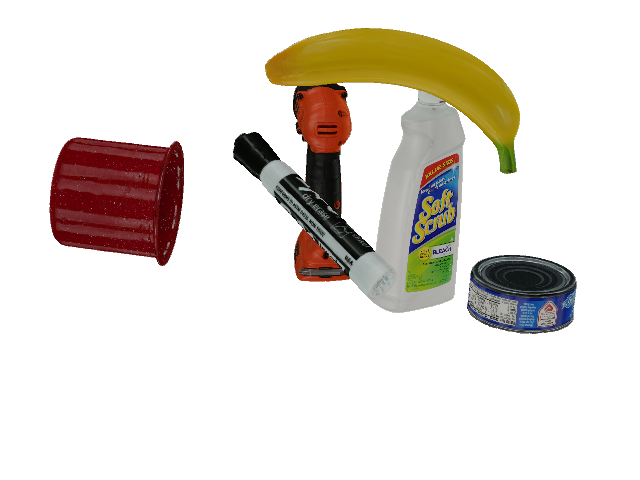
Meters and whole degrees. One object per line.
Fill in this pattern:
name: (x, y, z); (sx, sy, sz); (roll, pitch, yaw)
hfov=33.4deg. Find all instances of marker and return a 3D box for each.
marker: (-0.006, -0.016, 0.544); (0.020, 0.020, 0.121); (0, 39, -51)

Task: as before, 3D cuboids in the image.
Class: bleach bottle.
bleach bottle: (0.110, -0.050, 1.192); (0.102, 0.251, 0.068); (-10, 24, -29)

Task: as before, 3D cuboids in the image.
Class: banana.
banana: (0.063, -0.110, 0.741); (0.197, 0.069, 0.037); (20, -2, -12)

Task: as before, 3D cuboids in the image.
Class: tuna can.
tuna can: (0.162, 0.042, 0.860); (0.086, 0.034, 0.086); (1, 21, -1)

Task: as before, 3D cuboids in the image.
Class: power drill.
power drill: (-0.001, -0.066, 1.054); (0.057, 0.188, 0.184); (-2, 20, -1)

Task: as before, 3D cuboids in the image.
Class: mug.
mug: (-0.149, -0.034, 0.803); (0.081, 0.093, 0.117); (7, 10, 3)
